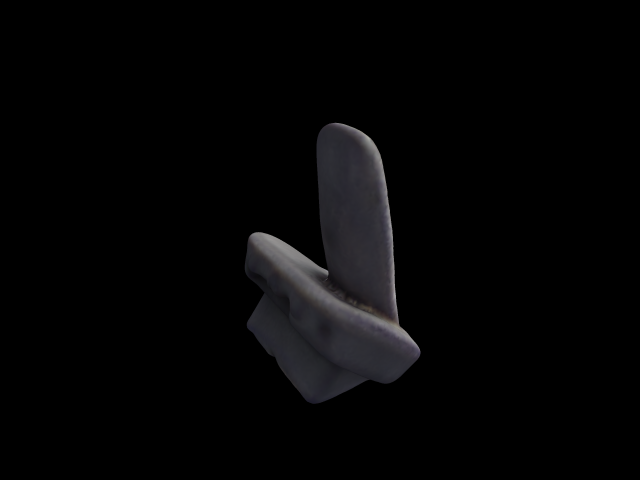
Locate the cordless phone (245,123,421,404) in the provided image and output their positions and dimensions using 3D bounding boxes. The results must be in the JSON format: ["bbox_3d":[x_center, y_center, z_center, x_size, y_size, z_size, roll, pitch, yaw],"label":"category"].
[{"bbox_3d":[0.004,0.001,0.400,0.094,0.185,0.147,-18,32,-31],"label":"cordless phone"}]
